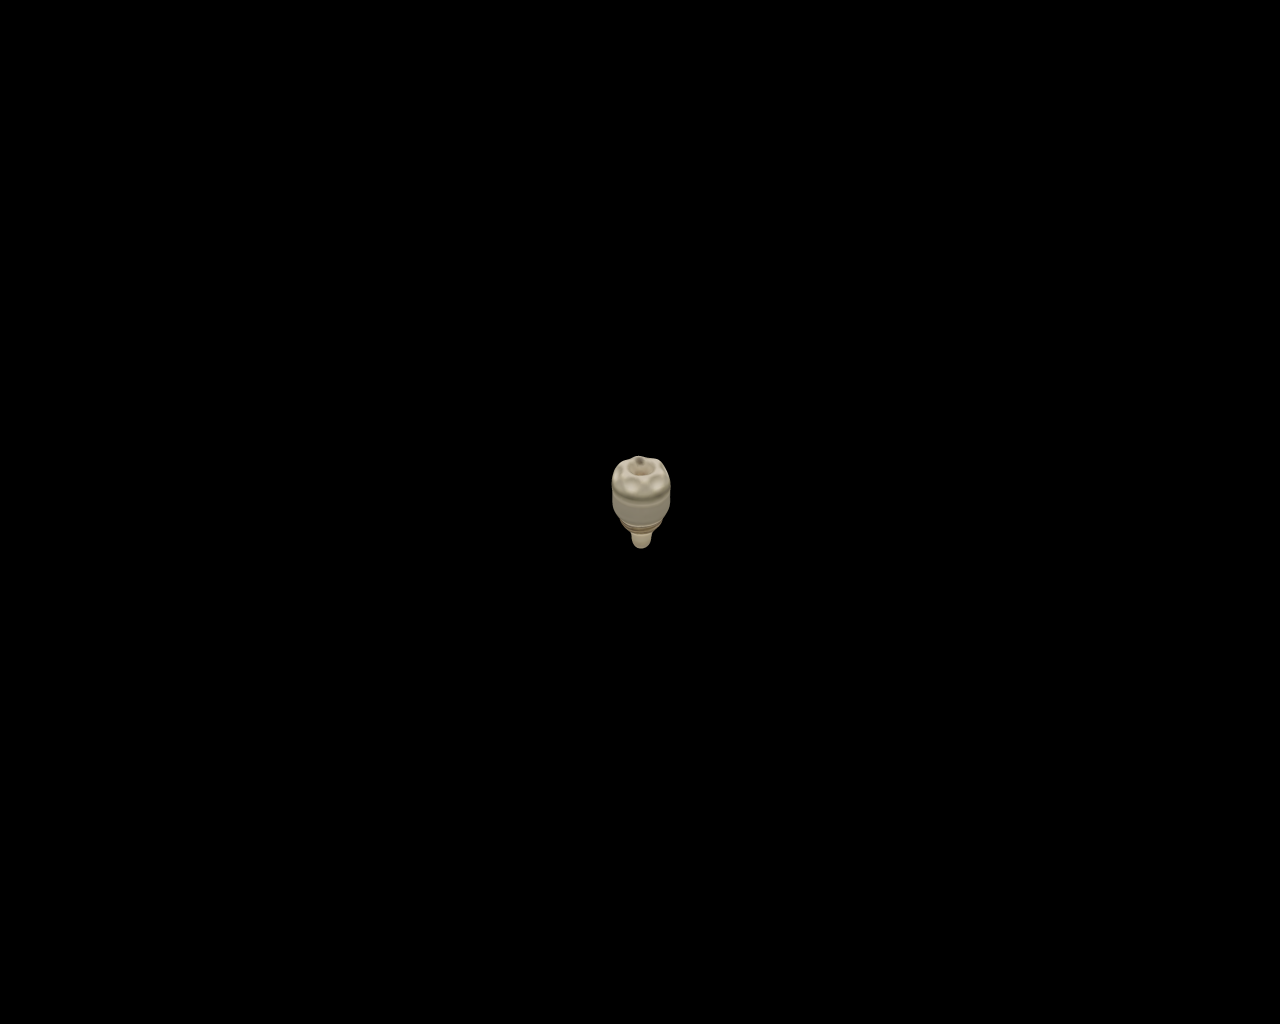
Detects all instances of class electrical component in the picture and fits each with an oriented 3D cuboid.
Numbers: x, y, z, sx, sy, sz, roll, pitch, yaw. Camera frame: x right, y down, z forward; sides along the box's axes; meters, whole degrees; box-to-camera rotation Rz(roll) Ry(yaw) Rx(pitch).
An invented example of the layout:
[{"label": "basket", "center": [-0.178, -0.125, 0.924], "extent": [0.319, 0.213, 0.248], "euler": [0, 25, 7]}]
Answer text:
[{"label": "electrical component", "center": [0.001, -0.003, 0.650], "extent": [0.035, 0.061, 0.035], "euler": [0, 38, 0]}]
